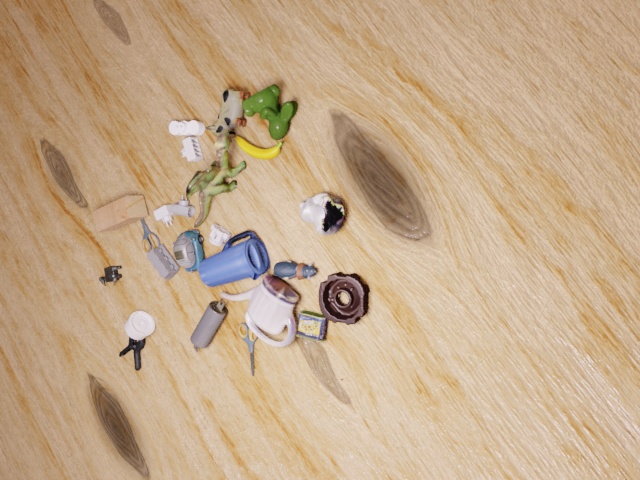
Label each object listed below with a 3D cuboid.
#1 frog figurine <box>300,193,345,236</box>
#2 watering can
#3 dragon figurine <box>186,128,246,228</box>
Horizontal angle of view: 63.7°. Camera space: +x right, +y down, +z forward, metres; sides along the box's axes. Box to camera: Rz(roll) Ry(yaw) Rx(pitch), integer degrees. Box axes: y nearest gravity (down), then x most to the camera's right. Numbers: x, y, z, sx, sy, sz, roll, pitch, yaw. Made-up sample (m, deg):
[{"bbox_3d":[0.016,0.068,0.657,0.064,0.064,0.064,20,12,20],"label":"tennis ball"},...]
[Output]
[{"bbox_3d":[0.005,-0.085,1.692,0.159,0.123,0.136,4,108,60],"label":"frog figurine"},{"bbox_3d":[-0.204,0.217,1.797,0.351,0.104,0.222,36,107,27],"label":"watering can"},{"bbox_3d":[-0.393,-0.194,1.778,0.123,0.244,0.406,33,105,13],"label":"dragon figurine"}]
